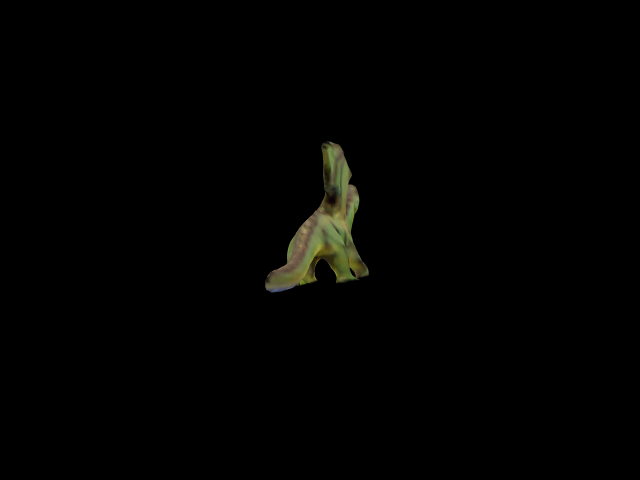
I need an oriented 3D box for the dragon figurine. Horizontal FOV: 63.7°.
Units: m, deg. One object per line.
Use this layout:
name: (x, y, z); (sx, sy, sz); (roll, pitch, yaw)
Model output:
dragon figurine: (0.003, -0.043, 0.850); (0.122, 0.243, 0.409); (-1, -3, 16)
